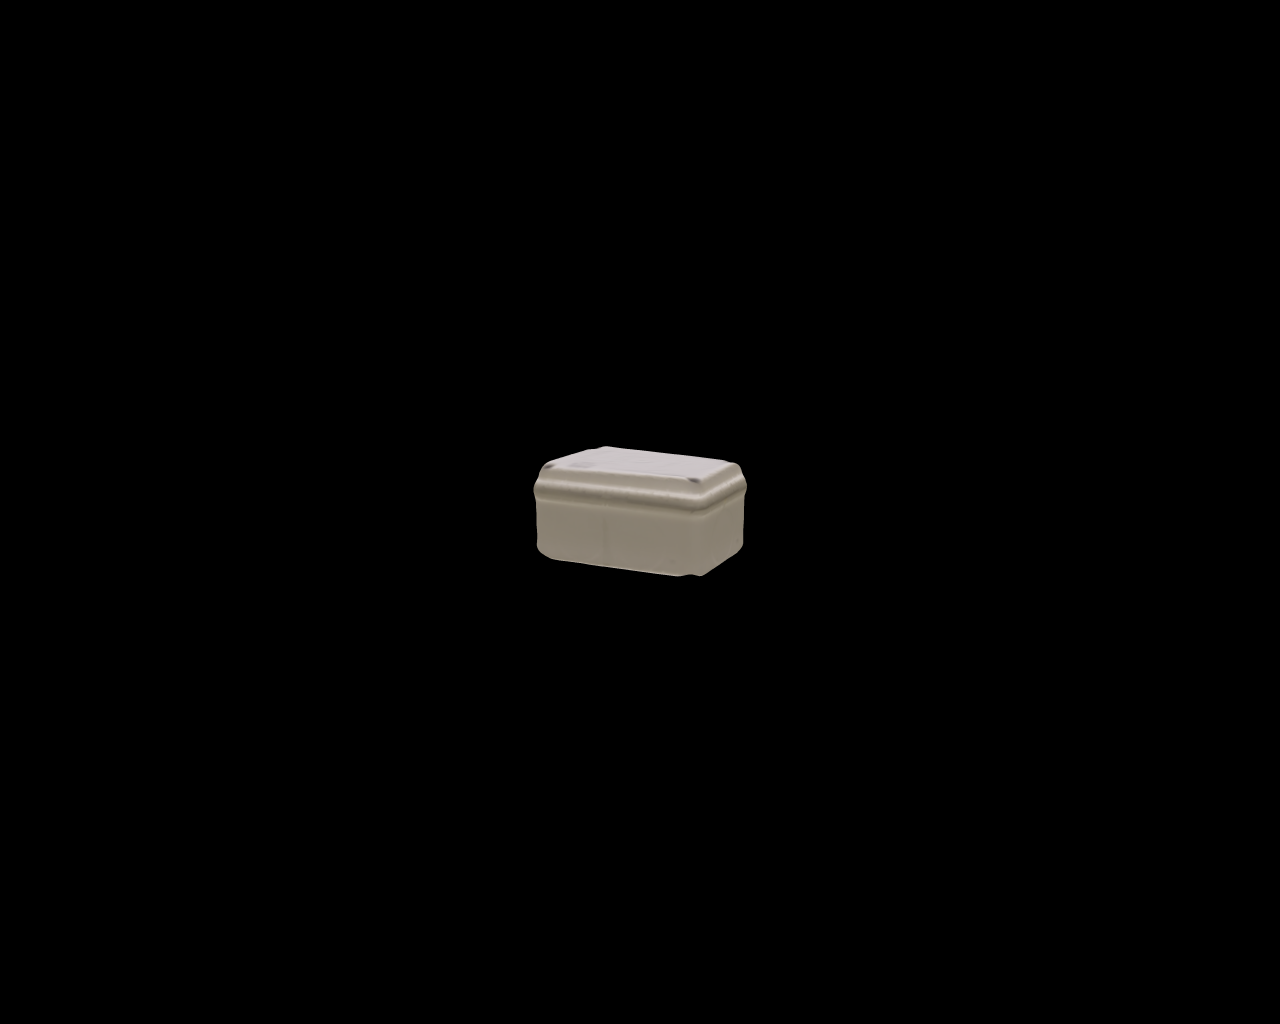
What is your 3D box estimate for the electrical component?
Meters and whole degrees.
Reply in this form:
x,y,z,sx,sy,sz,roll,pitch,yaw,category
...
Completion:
x,y,z,sx,sy,sz,roll,pitch,yaw,category
0.001,-0.003,0.650,0.113,0.057,0.078,7,16,26,electrical component
